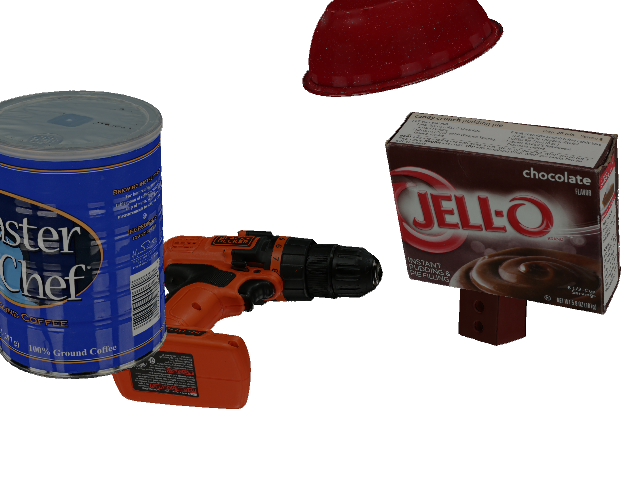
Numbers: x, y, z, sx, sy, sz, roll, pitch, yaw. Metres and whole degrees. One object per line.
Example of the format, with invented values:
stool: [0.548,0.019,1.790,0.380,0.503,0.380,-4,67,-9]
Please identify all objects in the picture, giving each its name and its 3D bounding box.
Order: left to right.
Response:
coffee can: [-0.142,-0.006,0.623,0.103,0.140,0.103,2,25,-1]
power drill: [-0.059,0.052,0.795,0.185,0.057,0.187,1,24,17]
bowl: [0.056,-0.167,0.827,0.162,0.055,0.162,-15,23,7]
foam brick: [0.179,0.063,1.106,0.051,0.078,0.053,-14,20,-42]
pudding box: [0.095,-0.015,0.547,0.114,0.090,0.039,8,42,27]
